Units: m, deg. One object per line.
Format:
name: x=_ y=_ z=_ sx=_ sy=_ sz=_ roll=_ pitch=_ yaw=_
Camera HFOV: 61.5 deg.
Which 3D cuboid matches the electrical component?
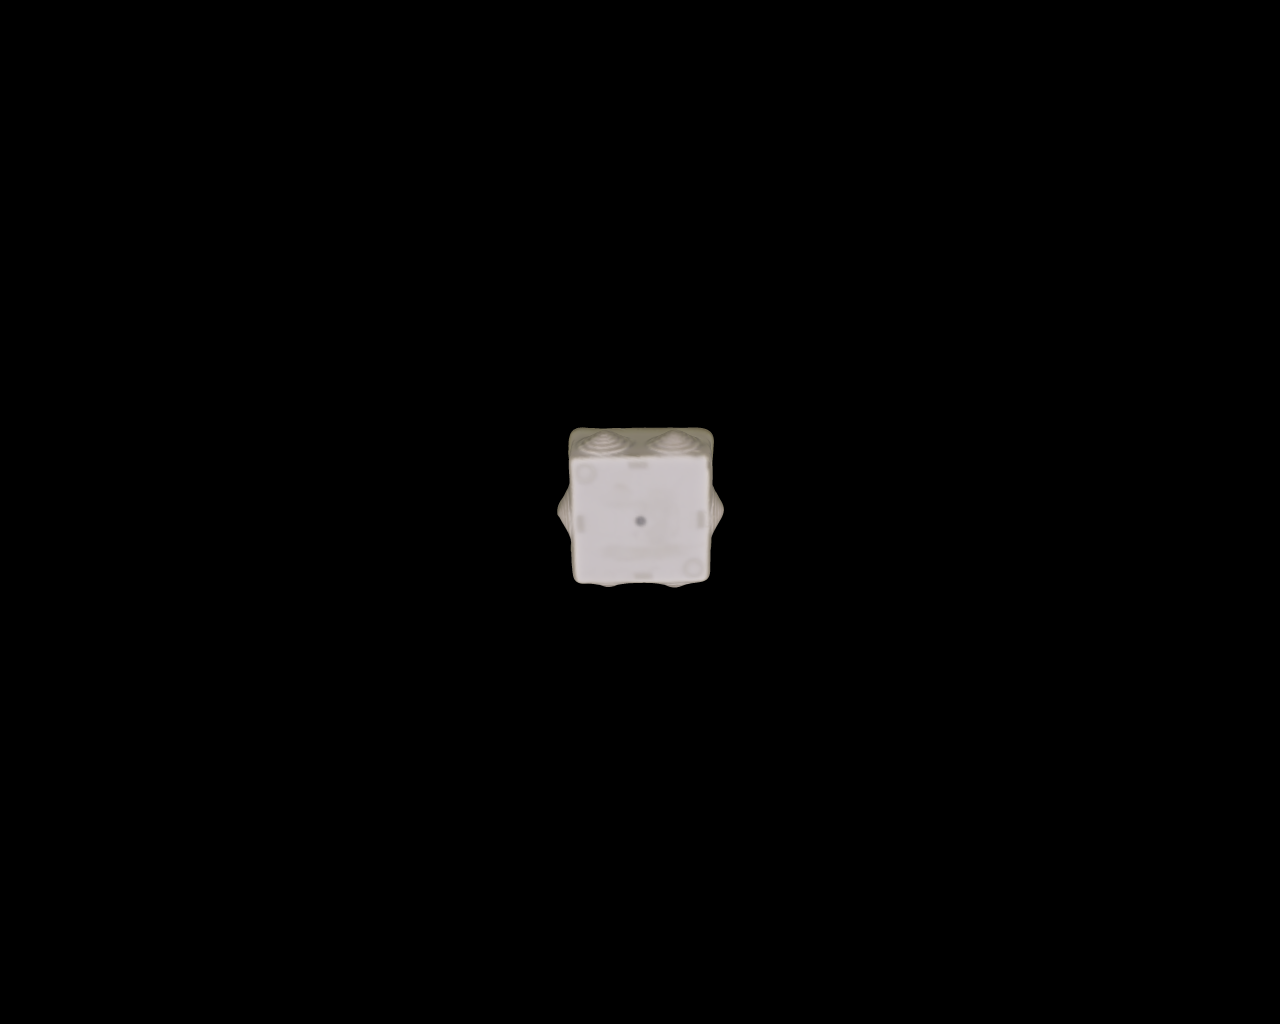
electrical component: x=0.001 y=-0.003 z=0.650 sx=0.100 sy=0.099 sz=0.048 roll=0 pitch=21 yaw=0
